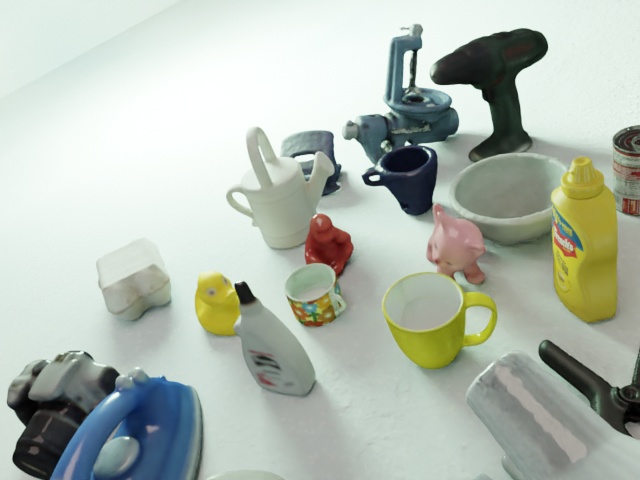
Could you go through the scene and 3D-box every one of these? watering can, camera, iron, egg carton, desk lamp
[{"bbox_3d":[-0.065,-0.092,0.900,0.173,0.194,0.100,-24,36,-6],"label":"watering can"},{"bbox_3d":[-0.329,0.212,0.703,0.143,0.101,0.137,-5,38,19],"label":"camera"},{"bbox_3d":[-0.208,0.223,0.599,0.118,0.142,0.258,-5,38,19],"label":"iron"},{"bbox_3d":[-0.298,0.059,0.915,0.107,0.069,0.150,-28,37,-12],"label":"egg carton"},{"bbox_3d":[0.179,0.188,0.405,0.118,0.214,0.202,-31,37,-15],"label":"desk lamp"}]

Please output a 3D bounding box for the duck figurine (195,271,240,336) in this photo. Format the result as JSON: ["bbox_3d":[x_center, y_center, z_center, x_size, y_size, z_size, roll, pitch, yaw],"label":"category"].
[{"bbox_3d":[-0.145,0.079,0.806,0.104,0.086,0.078,20,51,41],"label":"duck figurine"}]

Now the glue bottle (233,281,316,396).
[{"bbox_3d":[-0.063,0.110,0.652,0.078,0.173,0.037,1,41,26],"label":"glue bottle"}]

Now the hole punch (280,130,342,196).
[{"bbox_3d":[-0.019,-0.136,1.025,0.108,0.091,0.101,-5,38,19],"label":"hole punch"}]

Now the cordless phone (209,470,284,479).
[{"bbox_3d":[-0.062,0.232,0.482,0.094,0.185,0.147,-33,38,-18],"label":"cordless phone"}]

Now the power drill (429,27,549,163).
[{"bbox_3d":[0.274,-0.227,0.908,0.230,0.209,0.075,-36,39,-21],"label":"power drill"}]

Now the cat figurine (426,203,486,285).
[{"bbox_3d":[0.170,0.001,0.735,0.067,0.118,0.127,-17,36,4],"label":"cat figurine"}]

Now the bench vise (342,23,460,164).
[{"bbox_3d":[0.137,-0.239,0.978,0.208,0.220,0.121,-34,38,-20],"label":"bench vise"}]

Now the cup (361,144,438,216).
[{"bbox_3d":[0.129,-0.083,0.884,0.117,0.095,0.091,-13,36,9],"label":"cup"}]

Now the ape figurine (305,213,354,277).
[{"bbox_3d":[0.008,0.003,0.830,0.078,0.092,0.076,-23,36,-6],"label":"ape figurine"}]

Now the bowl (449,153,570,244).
[{"bbox_3d":[0.266,-0.047,0.791,0.167,0.075,0.167,-12,36,10],"label":"bowl"}]
